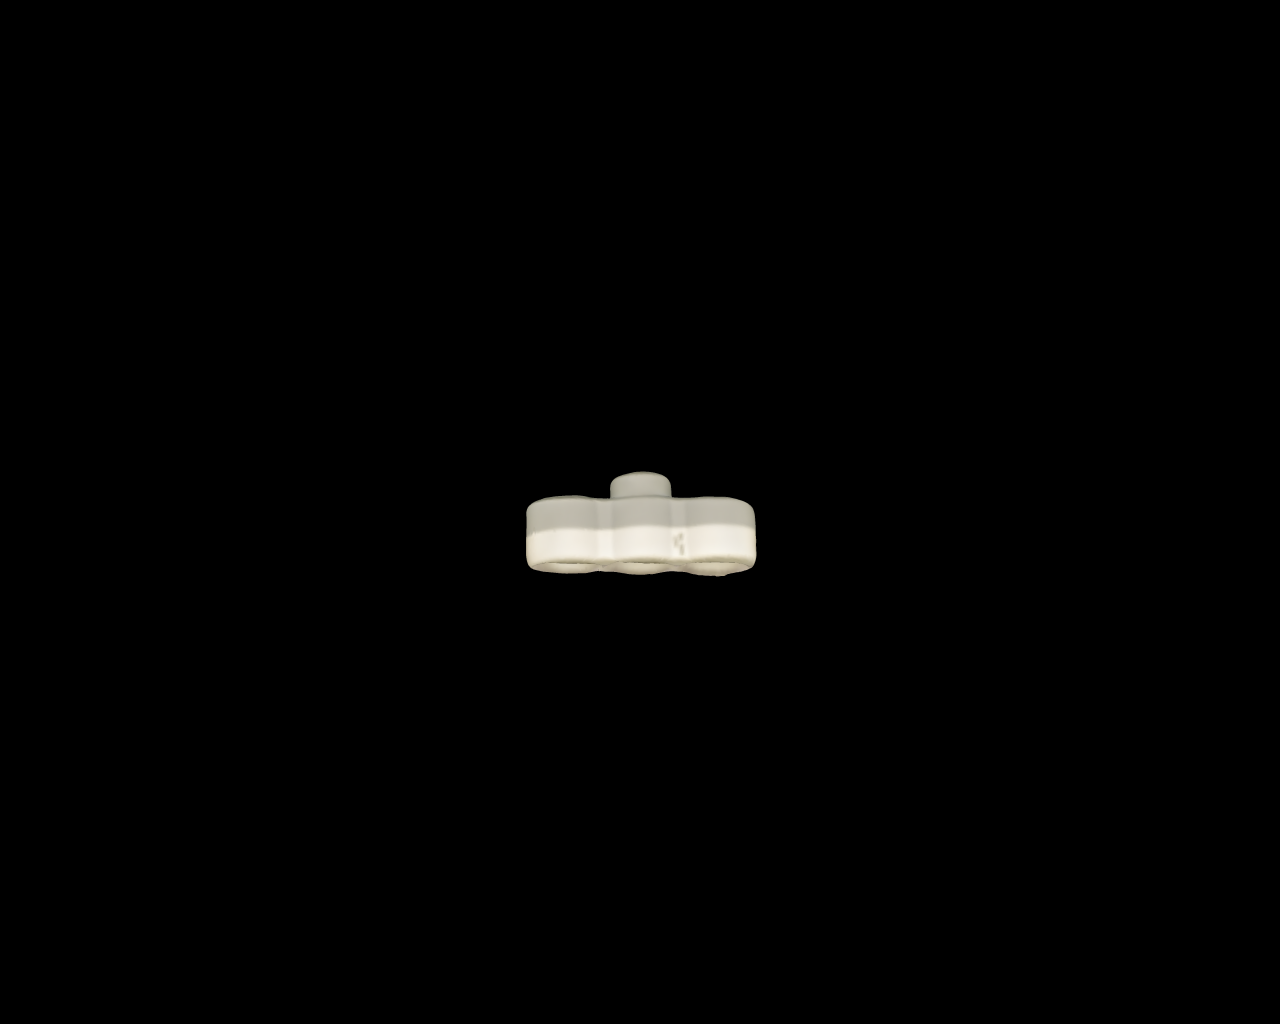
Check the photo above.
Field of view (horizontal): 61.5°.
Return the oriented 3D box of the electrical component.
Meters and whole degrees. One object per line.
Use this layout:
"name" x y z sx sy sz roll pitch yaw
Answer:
"electrical component" 0.001 -0.003 0.650 0.138 0.074 0.052 0 -13 0
